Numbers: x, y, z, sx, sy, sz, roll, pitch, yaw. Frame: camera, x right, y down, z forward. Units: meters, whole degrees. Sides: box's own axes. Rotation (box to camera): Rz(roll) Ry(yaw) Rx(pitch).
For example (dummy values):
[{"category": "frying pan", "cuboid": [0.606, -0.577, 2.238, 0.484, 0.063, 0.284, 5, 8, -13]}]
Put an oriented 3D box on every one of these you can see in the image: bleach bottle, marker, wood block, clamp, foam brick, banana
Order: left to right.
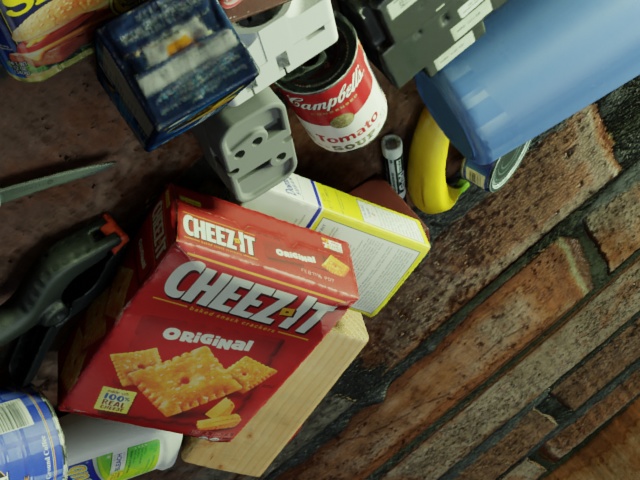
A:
[{"category": "bleach bottle", "cuboid": [-0.252, 0.209, 0.975, 0.250, 0.068, 0.103, -18, 148, -30]}, {"category": "clamp", "cuboid": [-0.207, 0.053, 0.811, 0.171, 0.039, 0.120, -40, 166, -2]}, {"category": "wood block", "cuboid": [-0.051, 0.125, 1.028, 0.090, 0.091, 0.206, 19, 123, -27]}, {"category": "foam brick", "cuboid": [0.059, -0.012, 0.996, 0.051, 0.078, 0.053, -35, 154, -10]}, {"category": "marker", "cuboid": [0.070, -0.059, 1.000, 0.020, 0.020, 0.121, -33, 153, -10]}, {"category": "banana", "cuboid": [0.108, -0.071, 1.016, 0.069, 0.037, 0.197, -63, 161, -15]}]

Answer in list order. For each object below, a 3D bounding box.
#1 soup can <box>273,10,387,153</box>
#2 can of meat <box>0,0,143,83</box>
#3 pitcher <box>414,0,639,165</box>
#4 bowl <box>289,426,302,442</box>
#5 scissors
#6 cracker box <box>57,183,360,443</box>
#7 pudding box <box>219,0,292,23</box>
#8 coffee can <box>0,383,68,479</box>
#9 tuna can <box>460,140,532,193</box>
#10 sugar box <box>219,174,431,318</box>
[{"category": "soup can", "cuboid": [0.007, -0.114, 0.781, 0.068, 0.068, 0.102, -39, 154, 0]}, {"category": "can of meat", "cuboid": [-0.141, -0.142, 0.568, 0.102, 0.057, 0.084, -32, 155, -12]}, {"category": "pitcher", "cuboid": [0.204, -0.165, 0.887, 0.243, 0.145, 0.149, -34, 113, -1]}, {"category": "bowl", "cuboid": [-0.071, 0.204, 1.200, 0.162, 0.055, 0.162, -29, 151, -18]}, {"category": "scissors", "cuboid": [-0.234, -0.011, 0.701, 0.201, 0.016, 0.096, -9, 143, -44]}, {"category": "cracker box", "cuboid": [-0.095, 0.070, 0.859, 0.164, 0.072, 0.214, 18, 130, -29]}, {"category": "pudding box", "cuboid": [-0.033, -0.177, 0.607, 0.113, 0.090, 0.039, -25, 152, -25]}, {"category": "coffee can", "cuboid": [-0.285, 0.178, 0.836, 0.140, 0.103, 0.103, -13, 144, -41]}, {"category": "tuna can", "cuboid": [0.174, -0.090, 1.039, 0.086, 0.034, 0.086, -46, 157, -27]}, {"category": "sugar box", "cuboid": [-0.006, 0.001, 0.895, 0.176, 0.048, 0.093, 21, 122, -27]}]
